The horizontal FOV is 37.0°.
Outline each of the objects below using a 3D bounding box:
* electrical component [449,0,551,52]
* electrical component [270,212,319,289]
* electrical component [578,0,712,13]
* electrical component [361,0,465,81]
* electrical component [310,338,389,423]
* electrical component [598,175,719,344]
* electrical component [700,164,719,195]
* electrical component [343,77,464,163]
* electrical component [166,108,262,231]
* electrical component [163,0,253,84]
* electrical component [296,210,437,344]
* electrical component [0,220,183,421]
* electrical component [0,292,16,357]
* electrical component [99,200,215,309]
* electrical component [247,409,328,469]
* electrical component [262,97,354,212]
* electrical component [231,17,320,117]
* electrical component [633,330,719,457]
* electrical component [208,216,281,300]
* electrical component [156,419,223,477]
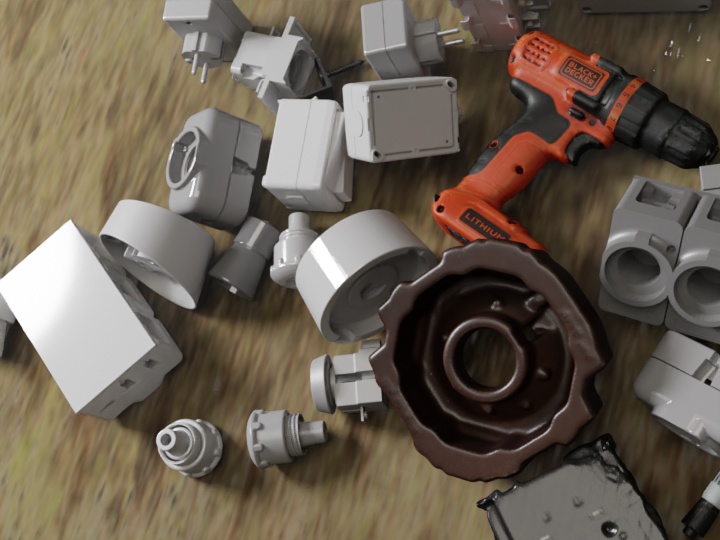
[{"bbox_3d":[0.108,-0.229,0.879,0.079,0.121,0.063,1,77,18],"label":"electrical component"},{"bbox_3d":[-0.052,-0.018,0.909,0.048,0.048,0.062,-9,65,16],"label":"electrical component"},{"bbox_3d":[0.231,-0.252,0.870,0.113,0.078,0.057,4,72,19],"label":"electrical component"},{"bbox_3d":[0.050,-0.190,0.907,0.076,0.083,0.047,-9,71,16],"label":"electrical component"},{"bbox_3d":[-0.009,0.090,0.861,0.055,0.048,0.066,-7,71,8],"label":"electrical component"},{"bbox_3d":[0.254,0.001,0.768,0.150,0.089,0.061,17,38,22],"label":"electrical component"},{"bbox_3d":[0.282,-0.048,0.808,0.066,0.048,0.055,-7,64,16],"label":"electrical component"},{"bbox_3d":[0.038,-0.126,0.886,0.096,0.061,0.061,-9,104,-22],"label":"electrical component"},{"bbox_3d":[-0.130,-0.089,0.938,0.054,0.059,0.095,-10,66,53],"label":"electrical component"},{"bbox_3d":[-0.140,-0.207,0.975,0.047,0.083,0.075,3,75,19],"label":"electrical component"},{"bbox_3d":[0.000,0.000,0.855,0.108,0.108,0.060,-39,60,4],"label":"electrical component"},{"bbox_3d":[-0.234,0.046,0.939,0.089,0.062,0.150,-41,66,3],"label":"electrical component"},{"bbox_3d":[-0.341,0.047,0.984,0.045,0.045,0.055,12,78,21],"label":"electrical component"},{"bbox_3d":[-0.174,-0.016,0.921,0.099,0.099,0.064,14,72,22],"label":"electrical component"},{"bbox_3d":[-0.058,0.133,0.865,0.062,0.048,0.048,-8,71,8],"label":"electrical component"},{"bbox_3d":[-0.037,-0.103,0.920,0.061,0.062,0.096,4,75,19],"label":"electrical component"},{"bbox_3d":[-0.078,-0.185,0.971,0.064,0.042,0.081,16,78,25],"label":"electrical component"},{"bbox_3d":[0.246,0.092,0.760,0.095,0.054,0.059,30,84,43],"label":"electrical component"},{"bbox_3d":[-0.096,-0.013,0.924,0.044,0.044,0.065,25,78,23],"label":"electrical component"},{"bbox_3d":[-0.145,0.143,0.880,0.048,0.062,0.048,-5,72,17],"label":"electrical component"}]
